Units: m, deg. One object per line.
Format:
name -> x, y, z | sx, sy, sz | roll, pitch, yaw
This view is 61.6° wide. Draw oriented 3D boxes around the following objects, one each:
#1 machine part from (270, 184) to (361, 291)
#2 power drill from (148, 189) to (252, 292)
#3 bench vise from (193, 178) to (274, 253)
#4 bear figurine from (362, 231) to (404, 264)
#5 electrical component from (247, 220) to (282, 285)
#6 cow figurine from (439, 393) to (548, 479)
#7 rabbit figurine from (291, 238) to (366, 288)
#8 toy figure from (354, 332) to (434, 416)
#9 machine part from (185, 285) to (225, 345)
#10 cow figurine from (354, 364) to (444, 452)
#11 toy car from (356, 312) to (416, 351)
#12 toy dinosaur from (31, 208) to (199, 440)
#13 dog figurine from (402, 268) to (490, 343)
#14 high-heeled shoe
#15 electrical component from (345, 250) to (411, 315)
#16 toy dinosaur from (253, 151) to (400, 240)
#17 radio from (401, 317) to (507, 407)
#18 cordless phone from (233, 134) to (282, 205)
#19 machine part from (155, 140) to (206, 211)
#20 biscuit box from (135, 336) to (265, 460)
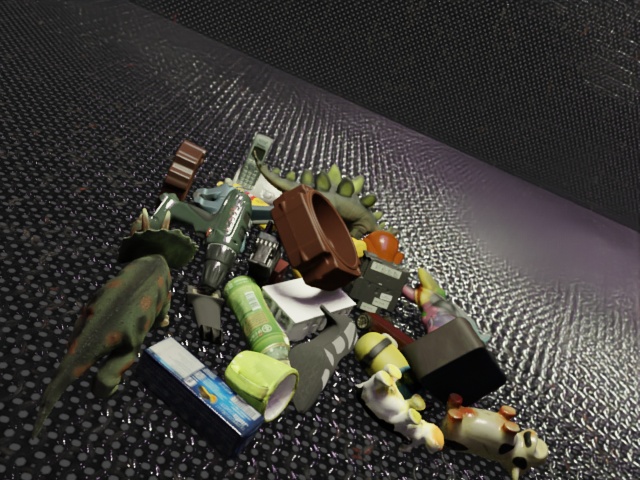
machine part -> -0.002, -0.003, 1.102 | 0.201, 0.087, 0.201 | 22, 42, -61
power drill -> -0.251, -0.015, 1.083 | 0.208, 0.085, 0.232 | 10, 58, 23
bench vise -> -0.170, -0.055, 1.226 | 0.241, 0.128, 0.224 | 0, 36, 3
bear figurine -> 0.150, 0.074, 1.351 | 0.120, 0.132, 0.196 | 18, 46, -13
electrical component -> -0.104, 0.021, 1.066 | 0.048, 0.074, 0.119 | 20, 53, 6
cow figurine -> 0.311, 0.362, 0.964 | 0.195, 0.127, 0.085 | 13, 26, 5
rabbit figurine -> 0.002, 0.041, 1.257 | 0.173, 0.121, 0.163 | -23, 49, -33
toy figure -> 0.136, 0.252, 1.016 | 0.089, 0.082, 0.180 | 27, 25, -54
machine part -> -0.207, 0.133, 0.986 | 0.084, 0.039, 0.139 | 19, 24, -31
cow figurine -> 0.134, 0.306, 0.933 | 0.167, 0.098, 0.068 | 52, 28, 8
toy car -> 0.160, 0.212, 1.124 | 0.089, 0.053, 0.202 | 17, 13, -47
toy dinosaur -> -0.291, 0.094, 0.810 | 0.131, 0.192, 0.405 | 20, 26, -8
dog figurine -> 0.256, 0.172, 1.190 | 0.219, 0.108, 0.191 | 52, 30, 14
high-heeled shoe -> 0.014, 0.235, 1.002 | 0.145, 0.086, 0.249 | 56, 37, -36
electrical component -> 0.125, 0.104, 1.217 | 0.115, 0.134, 0.058 | 23, 12, -8
toy dinosaur -> 0.022, -0.097, 1.421 | 0.471, 0.198, 0.105 | 17, 25, -21
radio -> 0.257, 0.236, 1.000 | 0.229, 0.131, 0.073 | 45, 15, -49
cordless phone -> -0.143, -0.183, 1.443 | 0.147, 0.184, 0.089 | 25, 22, -3
machine part -> -0.319, -0.138, 1.229 | 0.056, 0.179, 0.179 | 24, 27, -12
biscuit box -> -0.180, 0.233, 0.800 | 0.203, 0.062, 0.059 | 36, 27, 17
